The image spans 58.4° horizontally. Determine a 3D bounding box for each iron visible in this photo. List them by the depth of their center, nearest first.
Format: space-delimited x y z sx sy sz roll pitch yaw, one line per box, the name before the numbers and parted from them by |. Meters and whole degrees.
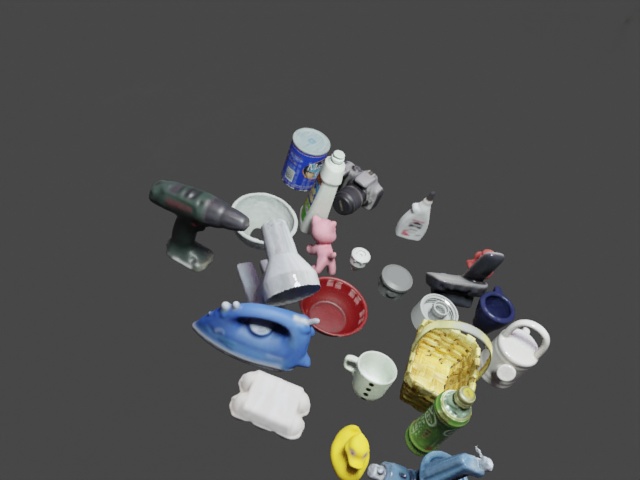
iron | -0.128 0.174 1.173 0.258 0.141 0.118 15 47 -8

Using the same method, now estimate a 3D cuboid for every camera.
camera | 0.085 -0.139 1.558 0.143 0.101 0.137 38 48 14

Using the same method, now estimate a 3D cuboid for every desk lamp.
desk lamp | -0.095 0.071 1.226 0.118 0.213 0.203 -8 54 -27

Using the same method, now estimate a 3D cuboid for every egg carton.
egg carton | -0.095 0.320 1.108 0.150 0.069 0.107 22 46 -2

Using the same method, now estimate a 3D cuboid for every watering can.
watering can | 0.439 0.254 1.286 0.101 0.194 0.173 20 46 -3

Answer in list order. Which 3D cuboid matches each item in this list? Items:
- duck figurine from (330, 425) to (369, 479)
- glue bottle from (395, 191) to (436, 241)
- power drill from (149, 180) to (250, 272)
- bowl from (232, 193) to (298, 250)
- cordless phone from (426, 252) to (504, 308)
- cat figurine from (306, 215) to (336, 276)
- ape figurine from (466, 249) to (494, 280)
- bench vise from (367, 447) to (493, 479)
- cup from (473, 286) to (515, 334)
duck figurine | 0.066 0.398 1.090 0.077 0.086 0.104 14 47 -9
glue bottle | 0.263 -0.068 1.514 0.078 0.173 0.037 11 48 -12
power drill | -0.268 -0.029 1.250 0.229 0.208 0.076 28 46 5
bowl | -0.142 -0.033 1.395 0.168 0.074 0.167 11 48 -12
cordless phone | 0.357 0.078 1.415 0.148 0.185 0.094 6 49 -16
cat figurine | 0.013 0.005 1.392 0.067 0.117 0.127 -1 51 -22
ape figurine | 0.436 0.059 1.527 0.076 0.092 0.078 39 48 15
bench vise | 0.198 0.435 1.016 0.208 0.219 0.121 1 50 -20
cup | 0.419 0.178 1.414 0.091 0.095 0.118 21 46 -3
